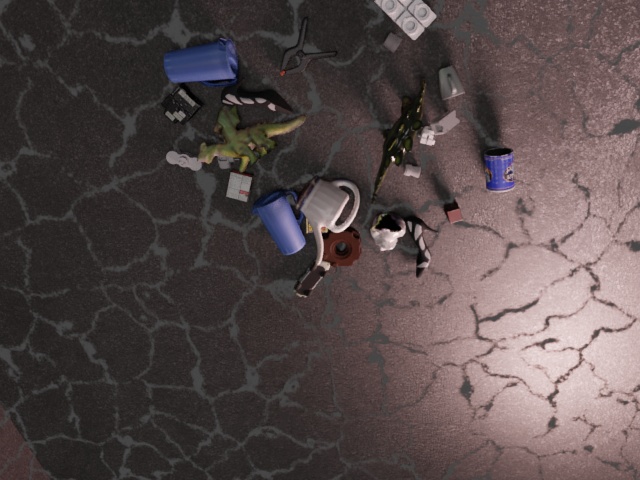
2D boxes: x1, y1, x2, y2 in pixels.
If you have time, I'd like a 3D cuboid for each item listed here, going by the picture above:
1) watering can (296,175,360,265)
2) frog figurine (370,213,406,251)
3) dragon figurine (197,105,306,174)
[{"bbox_3d":[0.006,-0.098,1.946,0.225,0.103,0.351,31,75,3],"label":"watering can"},{"bbox_3d":[0.270,-0.031,2.033,0.137,0.125,0.156,-14,148,5],"label":"frog figurine"},{"bbox_3d":[-0.276,-0.402,1.898,0.411,0.122,0.242,-41,97,-3],"label":"dragon figurine"}]
